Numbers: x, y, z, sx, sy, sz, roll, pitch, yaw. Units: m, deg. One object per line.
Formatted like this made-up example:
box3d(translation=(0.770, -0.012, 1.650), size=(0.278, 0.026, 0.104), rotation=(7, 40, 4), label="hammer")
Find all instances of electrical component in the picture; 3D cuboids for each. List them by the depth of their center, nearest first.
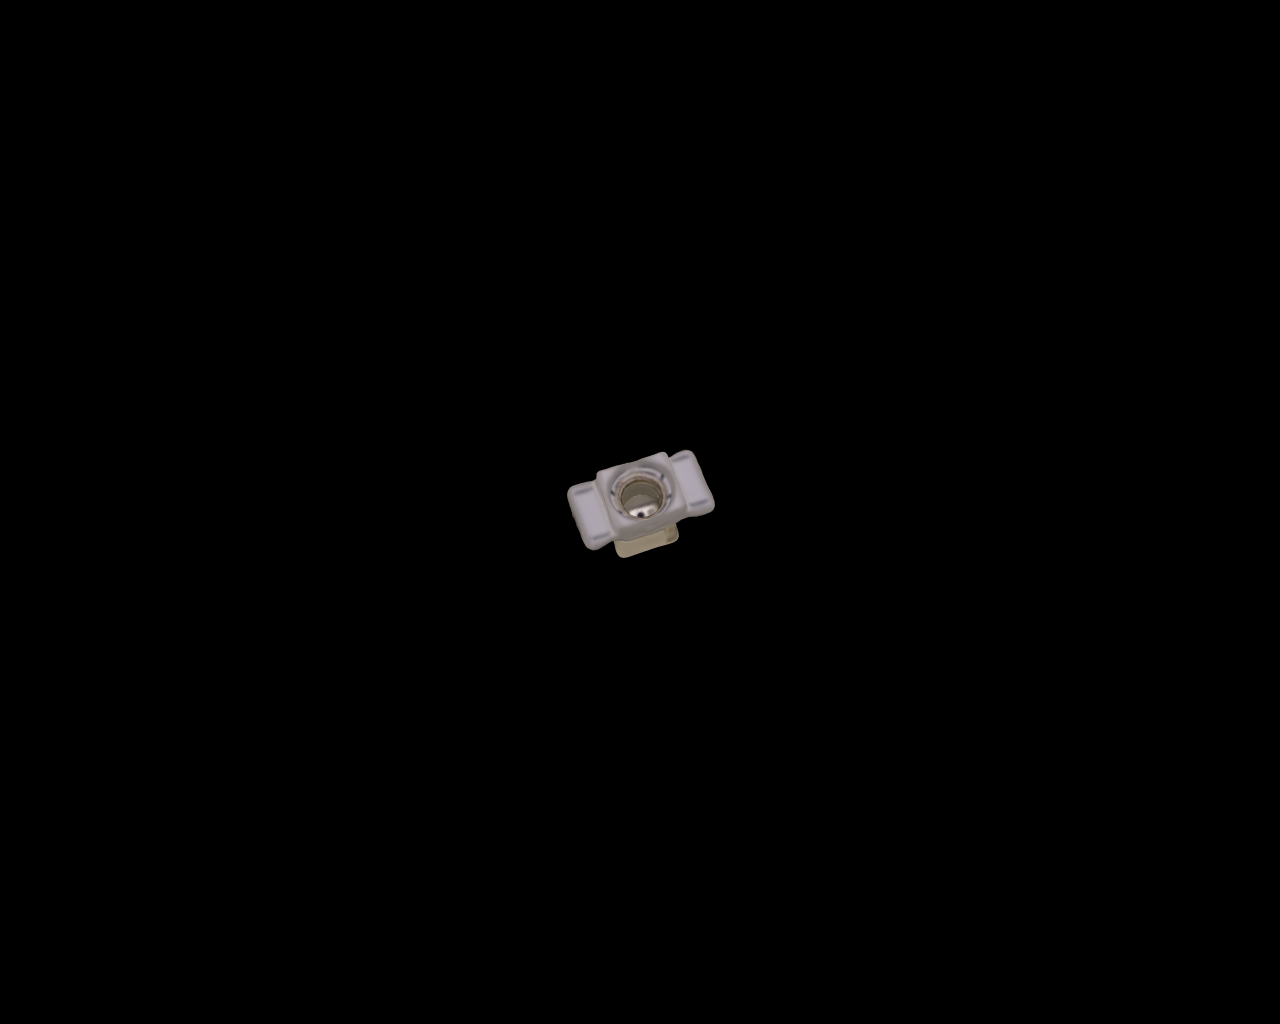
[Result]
box3d(translation=(0.001, -0.003, 0.650), size=(0.081, 0.042, 0.063), rotation=(-17, -22, -7), label="electrical component")
